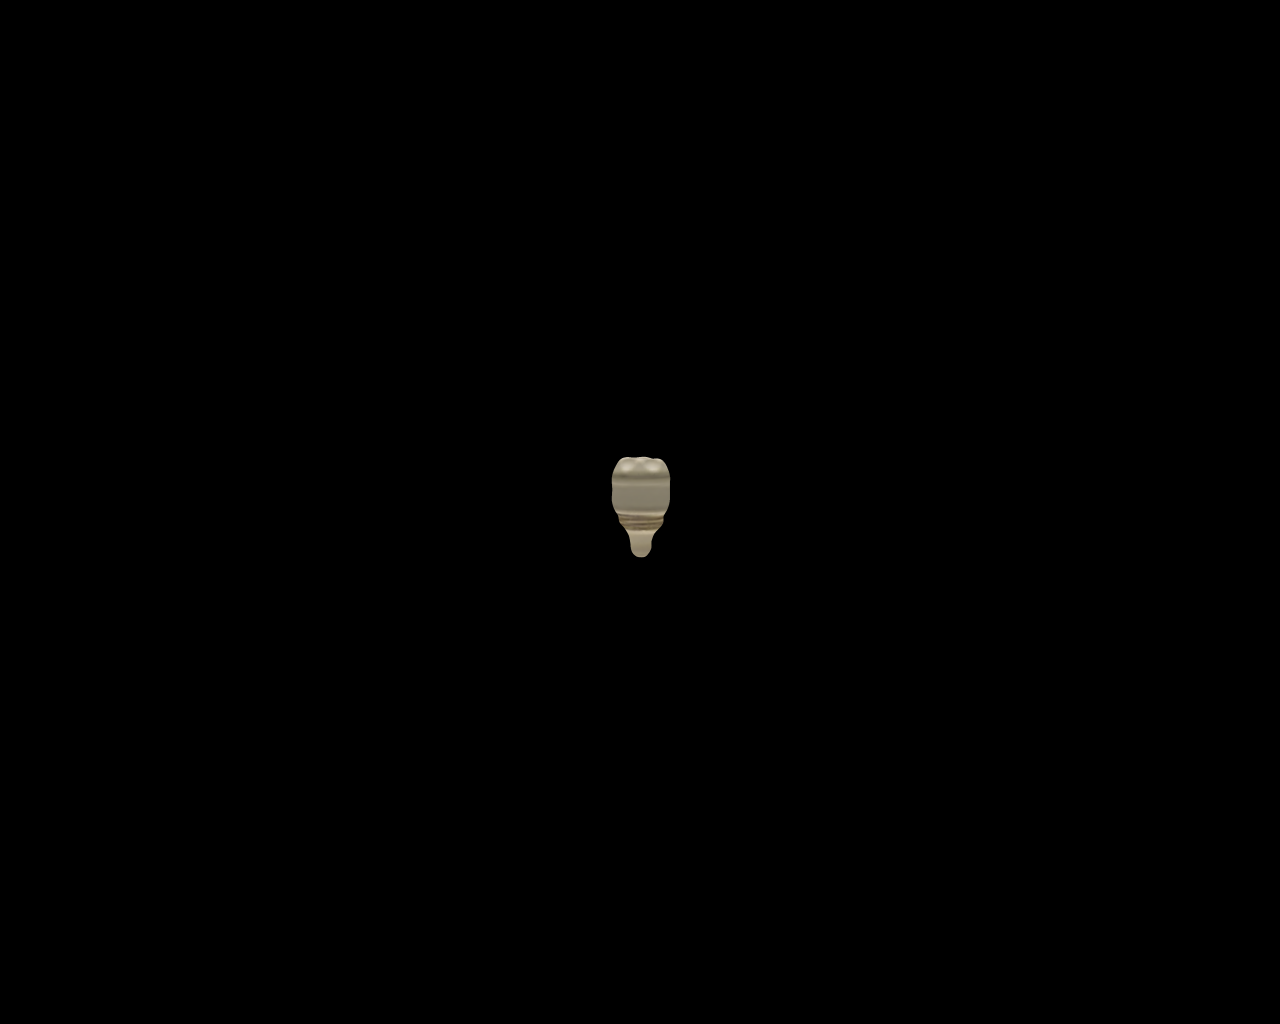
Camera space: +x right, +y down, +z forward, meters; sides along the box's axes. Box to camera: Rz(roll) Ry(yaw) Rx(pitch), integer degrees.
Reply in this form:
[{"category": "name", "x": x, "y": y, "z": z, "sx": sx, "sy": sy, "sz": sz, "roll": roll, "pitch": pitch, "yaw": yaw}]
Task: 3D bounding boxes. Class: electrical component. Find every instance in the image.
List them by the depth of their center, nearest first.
[{"category": "electrical component", "x": 0.001, "y": -0.003, "z": 0.650, "sx": 0.035, "sy": 0.061, "sz": 0.035, "roll": 0, "pitch": 5, "yaw": 0}]
